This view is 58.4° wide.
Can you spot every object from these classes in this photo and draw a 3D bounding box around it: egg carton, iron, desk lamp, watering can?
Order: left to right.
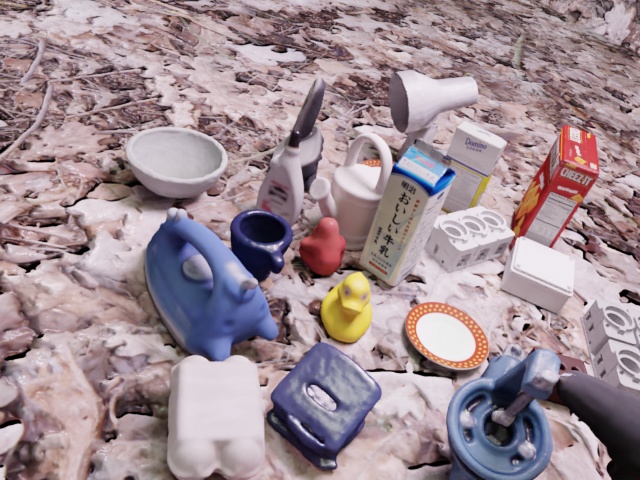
[{"bbox_3d":[-0.162,0.035,0.761,0.119,0.141,0.257,-22,52,-39],"label":"iron"},{"bbox_3d":[-0.115,0.197,0.639,0.107,0.069,0.150,4,40,-17],"label":"egg carton"},{"bbox_3d":[0.062,-0.083,0.948,0.100,0.194,0.173,32,40,19],"label":"watering can"},{"bbox_3d":[0.227,-0.245,1.194,0.204,0.213,0.117,0,41,-20],"label":"desk lamp"}]

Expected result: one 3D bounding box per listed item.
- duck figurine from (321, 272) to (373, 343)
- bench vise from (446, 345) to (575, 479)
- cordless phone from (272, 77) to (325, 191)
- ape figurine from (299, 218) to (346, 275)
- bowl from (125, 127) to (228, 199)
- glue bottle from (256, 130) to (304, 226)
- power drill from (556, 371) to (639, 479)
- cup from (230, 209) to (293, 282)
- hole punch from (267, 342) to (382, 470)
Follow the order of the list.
[{"bbox_3d":[0.046,0.084,0.826,0.077,0.086,0.104,16,38,-2],"label":"duck figurine"},{"bbox_3d":[0.210,0.178,0.664,0.121,0.220,0.207,14,38,-3],"label":"bench vise"},{"bbox_3d":[-0.031,-0.198,1.062,0.094,0.185,0.147,10,38,-9],"label":"cordless phone"},{"bbox_3d":[0.008,0.003,0.905,0.078,0.092,0.076,7,39,-12],"label":"ape figurine"},{"bbox_3d":[-0.244,-0.121,0.975,0.167,0.075,0.167,11,38,-8],"label":"bowl"},{"bbox_3d":[-0.057,-0.106,0.949,0.078,0.173,0.037,23,38,7],"label":"glue bottle"},{"bbox_3d":[0.325,0.257,0.619,0.229,0.208,0.076,24,39,9],"label":"power drill"},{"bbox_3d":[-0.086,0.025,0.840,0.092,0.095,0.117,-9,45,-29],"label":"cup"},{"bbox_3d":[0.005,0.193,0.672,0.108,0.091,0.101,35,41,22],"label":"hole punch"}]
